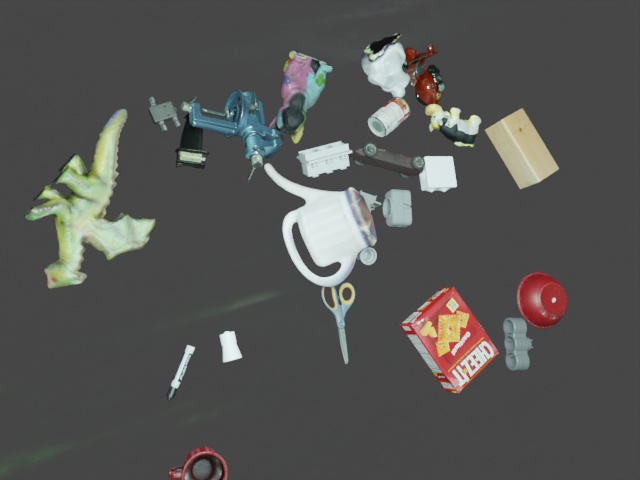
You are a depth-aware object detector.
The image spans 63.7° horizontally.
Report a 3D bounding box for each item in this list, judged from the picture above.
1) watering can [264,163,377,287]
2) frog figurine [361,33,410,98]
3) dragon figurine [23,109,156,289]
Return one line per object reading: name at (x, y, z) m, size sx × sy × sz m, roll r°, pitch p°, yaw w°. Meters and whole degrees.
watering can at (0.004, -0.064, 1.262) m, size 0.224 × 0.104 × 0.350 m, roll -23°, pitch 83°, yaw 8°
frog figurine at (0.192, -0.478, 1.443) m, size 0.140 × 0.123 × 0.156 m, roll -55°, pitch 133°, yaw -27°
dragon figurine at (-0.482, -0.075, 1.150) m, size 0.240 × 0.122 × 0.415 m, roll 43°, pitch 71°, yaw -23°
